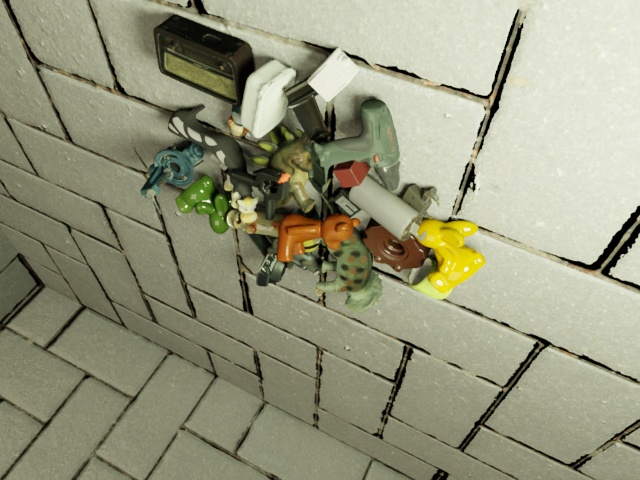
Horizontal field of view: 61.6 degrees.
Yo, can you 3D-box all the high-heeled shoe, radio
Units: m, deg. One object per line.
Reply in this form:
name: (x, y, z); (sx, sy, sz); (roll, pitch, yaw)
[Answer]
high-heeled shoe: (-0.305, -0.245, 1.435); (0.145, 0.086, 0.248); (-26, 99, 32)
radio: (-0.260, -0.407, 1.215); (0.230, 0.073, 0.131); (25, 146, 12)

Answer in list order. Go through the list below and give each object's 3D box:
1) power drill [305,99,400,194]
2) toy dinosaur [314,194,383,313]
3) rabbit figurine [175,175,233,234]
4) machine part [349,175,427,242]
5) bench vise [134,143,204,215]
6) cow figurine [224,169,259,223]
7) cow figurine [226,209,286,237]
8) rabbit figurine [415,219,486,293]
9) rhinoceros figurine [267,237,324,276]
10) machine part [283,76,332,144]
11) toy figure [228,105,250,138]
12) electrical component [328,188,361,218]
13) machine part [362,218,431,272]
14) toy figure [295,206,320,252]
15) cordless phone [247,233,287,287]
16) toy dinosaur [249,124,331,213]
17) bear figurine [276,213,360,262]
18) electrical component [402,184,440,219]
power drill: (0.078, -0.169, 1.139); (0.086, 0.207, 0.231); (-121, 17, -48)
toy dinosaur: (0.086, 0.056, 1.495); (0.192, 0.131, 0.404); (6, 132, 11)
rabbit figurine: (-0.318, -0.105, 1.621); (0.159, 0.121, 0.170); (-32, 97, 32)
machine part: (0.151, -0.075, 1.251); (0.243, 0.079, 0.079); (41, 152, 24)
bench vise: (-0.444, -0.189, 1.520); (0.224, 0.241, 0.128); (-8, 128, 25)
cow figurine: (-0.208, -0.131, 1.469); (0.167, 0.068, 0.098); (63, 152, 31)
cow figurine: (-0.178, -0.055, 1.570); (0.195, 0.085, 0.127); (8, -174, 2)
rabbit figurine: (0.295, 0.018, 1.269); (0.173, 0.122, 0.162); (50, 144, 4)
rhinoceros figurine: (-0.067, 0.043, 1.630); (0.190, 0.073, 0.112); (33, 152, -18)
machine part: (-0.022, -0.270, 1.134); (0.084, 0.039, 0.138); (-20, 91, 16)
toy figure: (-0.195, -0.298, 1.320); (0.064, 0.058, 0.154); (58, 151, 13)
electrical component: (0.089, -0.090, 1.357); (0.119, 0.048, 0.075); (43, 146, -12)
machine part: (0.196, 0.007, 1.385); (0.180, 0.056, 0.179); (22, 144, 17)
toy figure: (-0.038, -0.031, 1.511); (0.089, 0.082, 0.180); (29, 145, 10)
cordless phone: (-0.183, 0.038, 1.662); (0.089, 0.146, 0.184); (-13, 126, 34)
toy dinosaur: (-0.075, -0.171, 1.349); (0.199, 0.105, 0.471); (36, 148, 8)
bear figurine: (-0.003, -0.008, 1.361); (0.196, 0.120, 0.131); (7, 106, 18)
electrical component: (0.234, -0.087, 1.246); (0.078, 0.045, 0.102); (52, 152, 25)
